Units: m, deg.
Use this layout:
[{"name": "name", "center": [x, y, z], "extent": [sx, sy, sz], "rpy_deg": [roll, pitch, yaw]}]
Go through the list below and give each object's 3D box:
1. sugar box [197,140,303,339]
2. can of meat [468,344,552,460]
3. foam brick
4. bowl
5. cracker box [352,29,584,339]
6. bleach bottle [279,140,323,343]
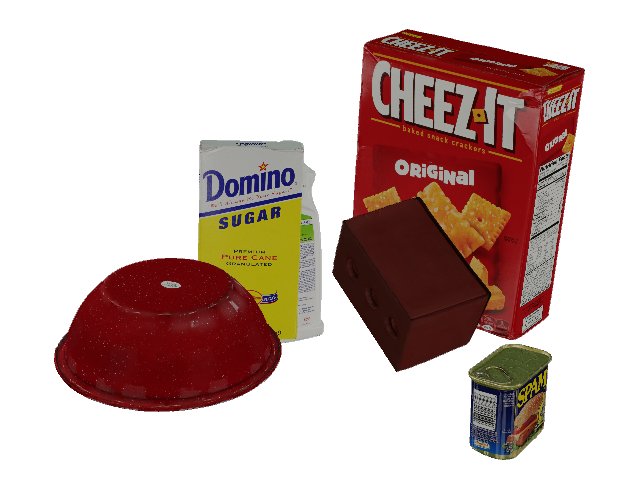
[{"name": "sugar box", "center": [-0.064, 0.000, 0.958], "extent": [0.093, 0.176, 0.048], "rpy_deg": [0, 14, -6]}, {"name": "can of meat", "center": [0.192, 0.164, 1.087], "extent": [0.058, 0.084, 0.101], "rpy_deg": [12, 22, 33]}, {"name": "foam brick", "center": [0.050, 0.024, 0.605], "extent": [0.051, 0.078, 0.053], "rpy_deg": [-19, -34, -23]}, {"name": "bowl", "center": [-0.107, 0.055, 0.755], "extent": [0.162, 0.055, 0.162], "rpy_deg": [2, 23, -1]}, {"name": "cracker box", "center": [0.109, -0.045, 0.856], "extent": [0.164, 0.214, 0.071], "rpy_deg": [20, 31, 33]}, {"name": "bleach bottle", "center": [-0.038, 0.000, 1.327], "extent": [0.102, 0.251, 0.068], "rpy_deg": [-8, 23, -33]}]
